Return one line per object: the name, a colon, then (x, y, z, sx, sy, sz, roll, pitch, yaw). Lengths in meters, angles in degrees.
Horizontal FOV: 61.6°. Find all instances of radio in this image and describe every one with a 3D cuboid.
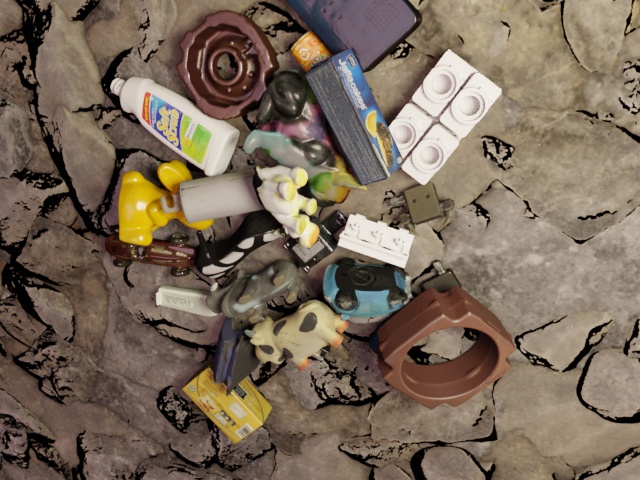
radio: (0.036, -0.378, 0.839, 0.229, 0.073, 0.131, 47, 115, -2)

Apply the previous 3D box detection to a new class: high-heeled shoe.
high-heeled shoe: (-0.125, 0.012, 1.032, 0.249, 0.086, 0.145, -10, 138, 3)

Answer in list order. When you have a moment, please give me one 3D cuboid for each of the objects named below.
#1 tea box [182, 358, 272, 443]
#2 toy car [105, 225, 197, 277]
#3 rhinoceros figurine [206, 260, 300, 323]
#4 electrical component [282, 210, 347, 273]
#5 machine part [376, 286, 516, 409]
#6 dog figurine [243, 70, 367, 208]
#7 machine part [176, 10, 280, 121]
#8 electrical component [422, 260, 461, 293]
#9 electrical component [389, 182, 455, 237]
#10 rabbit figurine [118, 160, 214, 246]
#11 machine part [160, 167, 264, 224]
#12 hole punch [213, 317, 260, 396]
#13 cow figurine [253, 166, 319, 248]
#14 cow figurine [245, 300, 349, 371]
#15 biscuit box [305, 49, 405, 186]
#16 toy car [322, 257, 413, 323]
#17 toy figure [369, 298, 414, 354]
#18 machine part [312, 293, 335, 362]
tea box: (-0.199, 0.340, 1.158, 0.098, 0.068, 0.169, -39, 94, 23)
toy car: (-0.349, 0.023, 1.101, 0.202, 0.053, 0.089, 10, 108, 14)
rhinoceros figurine: (-0.131, 0.094, 1.034, 0.190, 0.112, 0.073, -25, 130, 9)
electrical component: (-0.002, -0.003, 0.994, 0.119, 0.048, 0.075, -36, 97, 25)
machine part: (0.216, 0.189, 0.942, 0.201, 0.087, 0.201, 36, 111, -25)
dog figurine: (-0.002, -0.161, 0.909, 0.219, 0.108, 0.191, 27, 111, 1)
machine part: (-0.158, -0.300, 0.930, 0.180, 0.056, 0.179, 5, 109, 14)
electrical component: (0.219, 0.083, 0.974, 0.063, 0.021, 0.094, -28, 99, 23)
electrical component: (0.180, -0.054, 0.928, 0.102, 0.045, 0.078, -25, 72, 20)
rabbit figurine: (-0.288, -0.072, 1.033, 0.173, 0.122, 0.162, 8, 102, -2)
machine part: (-0.161, -0.081, 0.963, 0.243, 0.079, 0.079, -12, 107, -7)
hole punch: (-0.179, 0.224, 1.091, 0.092, 0.116, 0.142, 24, 113, 16)
cow figurine: (-0.059, -0.053, 0.909, 0.098, 0.068, 0.167, 15, 144, 28)
cow figurine: (-0.055, 0.178, 1.016, 0.127, 0.085, 0.195, 48, 122, -5)
biscuit box: (0.056, -0.189, 0.839, 0.063, 0.059, 0.202, -13, 111, 45)
toy car: (0.085, 0.101, 0.984, 0.162, 0.109, 0.102, 1, 132, 1)
toy figure: (0.154, 0.154, 0.996, 0.154, 0.064, 0.058, -48, 67, 23)
machine part: (-0.004, 0.175, 1.063, 0.084, 0.039, 0.138, 26, 116, 15)
